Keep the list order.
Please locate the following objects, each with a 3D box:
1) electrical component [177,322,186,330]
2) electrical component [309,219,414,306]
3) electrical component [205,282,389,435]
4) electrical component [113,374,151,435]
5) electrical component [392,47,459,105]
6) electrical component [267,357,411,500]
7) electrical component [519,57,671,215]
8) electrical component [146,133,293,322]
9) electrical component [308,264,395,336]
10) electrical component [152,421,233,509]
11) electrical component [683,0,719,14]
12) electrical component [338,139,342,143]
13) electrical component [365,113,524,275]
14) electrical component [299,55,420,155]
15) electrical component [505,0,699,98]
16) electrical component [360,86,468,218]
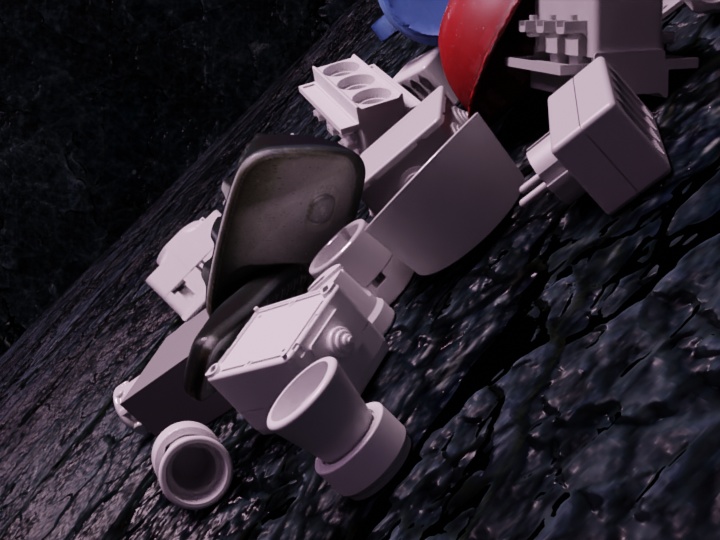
[{"bbox_3d":[-0.130,0.053,0.934,0.046,0.040,0.040,-41,14,-9],"label":"electrical component"},{"bbox_3d":[0.000,0.000,0.705,0.055,0.047,0.055,-41,15,13],"label":"electrical component"},{"bbox_3d":[-0.030,0.054,0.621,0.096,0.061,0.061,-18,30,47],"label":"electrical component"},{"bbox_3d":[-0.170,0.104,0.894,0.062,0.048,0.048,-34,17,15],"label":"electrical component"},{"bbox_3d":[0.079,-0.188,1.012,0.075,0.047,0.083,-50,15,-18],"label":"electrical component"},{"bbox_3d":[-0.009,0.075,0.506,0.045,0.055,0.045,-41,15,13],"label":"electrical component"},{"bbox_3d":[0.113,-0.060,0.560,0.076,0.047,0.083,-39,15,24],"label":"electrical component"},{"bbox_3d":[-0.107,-0.035,0.999,0.186,0.060,0.105,-46,-8,-4],"label":"electrical component"},{"bbox_3d":[-0.008,0.024,0.662,0.040,0.046,0.040,-41,16,14],"label":"electrical component"},{"bbox_3d":[-0.105,0.120,0.667,0.045,0.045,0.055,-47,14,-9],"label":"electrical component"},{"bbox_3d":[0.210,-0.179,0.633,0.043,0.043,0.062,-33,17,38],"label":"electrical component"},{"bbox_3d":[-0.006,-0.112,1.044,0.040,0.040,0.078,-35,17,32],"label":"electrical component"},{"bbox_3d":[0.050,-0.047,0.661,0.099,0.064,0.099,-41,15,13],"label":"electrical component"},{"bbox_3d":[0.001,-0.148,0.999,0.079,0.063,0.121,-19,32,-13],"label":"electrical component"},{"bbox_3d":[0.140,-0.138,0.645,0.079,0.063,0.121,-4,14,-6],"label":"electrical component"},{"bbox_3d":[0.044,-0.082,0.811,0.100,0.048,0.099,-39,16,21],"label":"electrical component"}]
